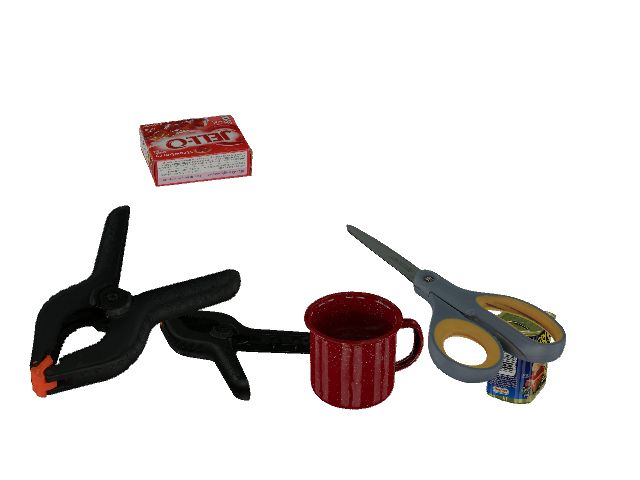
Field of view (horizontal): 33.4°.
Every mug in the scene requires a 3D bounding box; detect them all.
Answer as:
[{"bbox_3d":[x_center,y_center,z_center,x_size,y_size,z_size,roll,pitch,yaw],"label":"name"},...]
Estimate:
[{"bbox_3d":[0.043,0.105,1.023,0.117,0.081,0.093,-8,29,-15],"label":"mug"}]

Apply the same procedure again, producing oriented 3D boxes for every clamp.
[{"bbox_3d":[-0.156,0.042,0.782,0.120,0.039,0.171,33,50,26],"label":"clamp"},{"bbox_3d":[-0.116,0.125,1.263,0.210,0.036,0.164,14,23,25],"label":"clamp"}]

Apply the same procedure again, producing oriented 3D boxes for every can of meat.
[{"bbox_3d":[0.222,0.127,1.191,0.058,0.084,0.102,9,12,24],"label":"can of meat"}]

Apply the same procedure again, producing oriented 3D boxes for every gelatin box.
[{"bbox_3d":[-0.112,-0.082,0.956,0.089,0.030,0.073,-9,33,-15],"label":"gelatin box"}]

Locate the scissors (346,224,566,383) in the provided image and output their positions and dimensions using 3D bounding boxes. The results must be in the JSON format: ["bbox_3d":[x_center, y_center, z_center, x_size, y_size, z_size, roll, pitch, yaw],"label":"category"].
[{"bbox_3d":[0.068,0.041,0.725,0.202,0.016,0.096,24,39,34],"label":"scissors"}]
